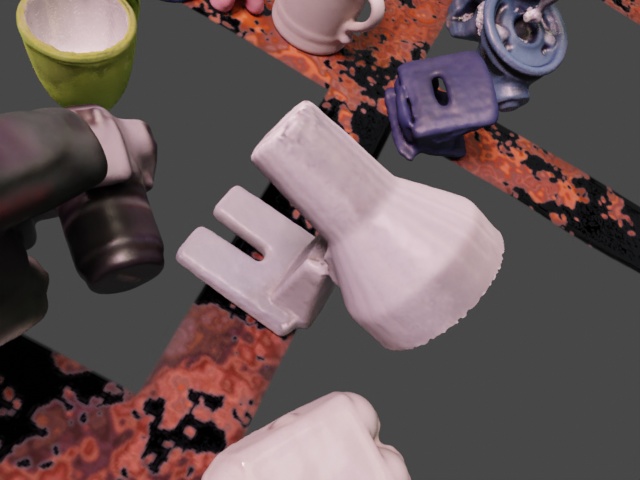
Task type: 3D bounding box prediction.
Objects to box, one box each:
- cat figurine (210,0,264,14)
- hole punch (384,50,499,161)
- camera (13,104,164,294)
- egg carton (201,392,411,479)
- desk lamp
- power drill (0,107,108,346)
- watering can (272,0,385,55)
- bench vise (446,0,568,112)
[{"bbox_3d":[-0.094,-0.341,0.641,0.067,0.117,0.127,-12,69,-25],"label":"cat figurine"},{"bbox_3d":[0.135,-0.154,0.647,0.101,0.091,0.108,0,64,-21],"label":"hole punch"},{"bbox_3d":[-0.189,-0.028,0.454,0.143,0.100,0.136,-16,71,-27],"label":"camera"},{"bbox_3d":[-0.007,0.183,0.432,0.151,0.069,0.107,-23,74,-29],"label":"egg carton"},{"bbox_3d":[0.004,0.002,0.445,0.203,0.213,0.118,34,57,-1],"label":"desk lamp"},{"bbox_3d":[-0.238,0.014,0.349,0.075,0.208,0.230,45,58,6],"label":"power drill"},{"bbox_3d":[0.013,-0.311,0.620,0.173,0.194,0.101,35,57,-1],"label":"watering can"},{"bbox_3d":[0.235,-0.292,0.680,0.122,0.219,0.207,-20,73,-28],"label":"bench vise"}]
